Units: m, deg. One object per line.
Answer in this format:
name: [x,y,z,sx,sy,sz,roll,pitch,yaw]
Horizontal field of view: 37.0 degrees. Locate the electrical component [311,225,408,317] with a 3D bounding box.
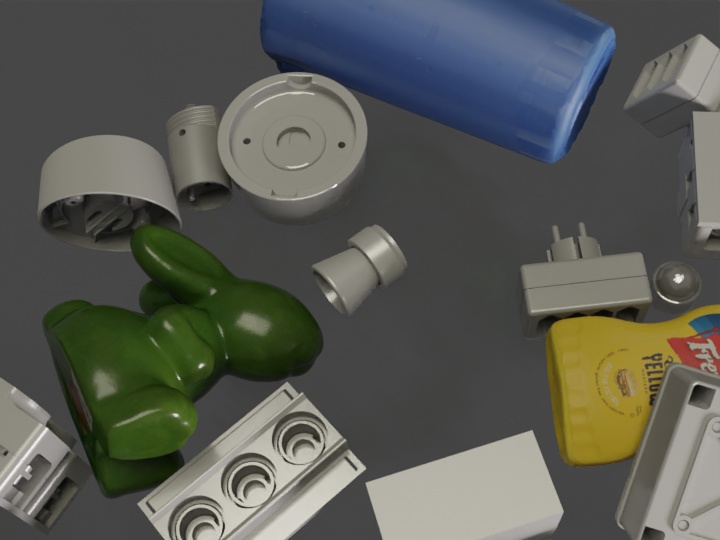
electrical component: [0.000,0.000,0.761,0.055,0.045,0.045,-36,67,-13]

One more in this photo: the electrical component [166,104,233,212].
electrical component: [-0.123,-0.090,0.813,0.043,0.043,0.081,-11,64,-1]

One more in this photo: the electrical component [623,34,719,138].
electrical component: [0.249,-0.123,0.792,0.077,0.066,0.047,35,70,-12]

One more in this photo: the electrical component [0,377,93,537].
electrical component: [-0.272,0.089,0.706,0.186,0.105,0.060,29,70,17]

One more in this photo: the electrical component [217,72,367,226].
electrical component: [-0.046,-0.084,0.795,0.108,0.060,0.108,-2,65,4]

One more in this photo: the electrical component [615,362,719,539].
electrical component: [0.225,0.124,0.645,0.109,0.056,0.108,17,96,-2]

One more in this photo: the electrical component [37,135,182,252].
electrical component: [-0.180,-0.049,0.769,0.099,0.099,0.064,-12,59,-1]

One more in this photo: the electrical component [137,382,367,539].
electrical component: [-0.067,0.142,0.686,0.121,0.063,0.079,-39,67,-16]

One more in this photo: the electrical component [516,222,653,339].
electrical component: [0.151,0.001,0.747,0.083,0.047,0.075,-6,64,1]

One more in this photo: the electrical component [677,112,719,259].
electrical component: [0.305,-0.055,0.752,0.150,0.061,0.089,3,65,6]
